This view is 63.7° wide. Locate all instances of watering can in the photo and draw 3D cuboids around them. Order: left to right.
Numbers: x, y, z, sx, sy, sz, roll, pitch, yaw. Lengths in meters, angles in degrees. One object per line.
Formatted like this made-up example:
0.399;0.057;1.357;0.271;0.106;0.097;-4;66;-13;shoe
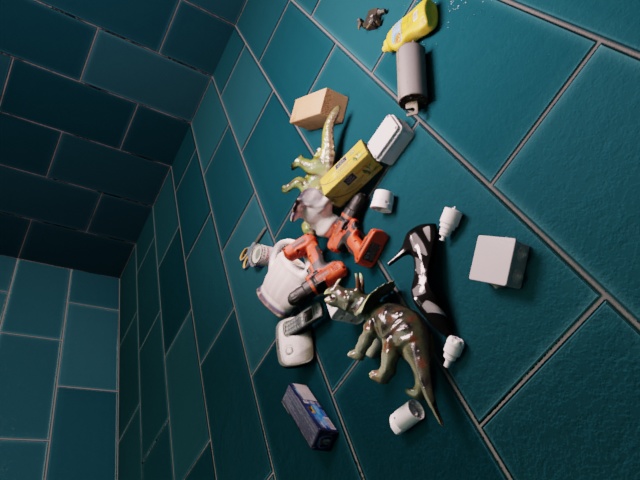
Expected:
-0.078;0.140;1.542;0.222;0.103;0.353;-60;41;15;watering can

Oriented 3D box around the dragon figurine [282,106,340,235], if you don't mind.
0.022;-0.189;1.580;0.246;0.122;0.405;42;114;38;dragon figurine

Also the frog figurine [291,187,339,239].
0.005;-0.075;1.482;0.125;0.159;0.134;-66;0;-46;frog figurine
